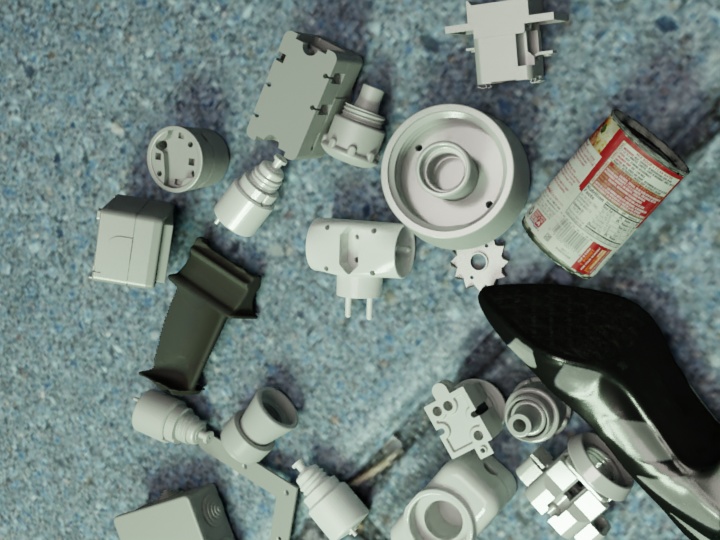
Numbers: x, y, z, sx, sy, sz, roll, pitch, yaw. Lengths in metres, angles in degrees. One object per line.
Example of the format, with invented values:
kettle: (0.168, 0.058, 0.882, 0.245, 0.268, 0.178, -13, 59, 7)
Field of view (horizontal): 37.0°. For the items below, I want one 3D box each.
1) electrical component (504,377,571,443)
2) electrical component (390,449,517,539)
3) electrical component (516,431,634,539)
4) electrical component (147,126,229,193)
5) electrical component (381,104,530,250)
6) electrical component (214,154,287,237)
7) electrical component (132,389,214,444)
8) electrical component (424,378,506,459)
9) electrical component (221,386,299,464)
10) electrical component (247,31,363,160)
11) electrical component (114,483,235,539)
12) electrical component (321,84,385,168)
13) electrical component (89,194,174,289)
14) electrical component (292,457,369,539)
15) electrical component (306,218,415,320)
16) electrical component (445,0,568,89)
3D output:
electrical component: (0.128, 0.108, 0.800, 0.048, 0.062, 0.048, 4, 99, 25)
electrical component: (0.071, 0.189, 0.840, 0.054, 0.059, 0.095, 42, 112, 14)
electrical component: (0.163, 0.157, 0.794, 0.078, 0.058, 0.057, 47, 116, 12)
electrical component: (-0.144, -0.094, 0.909, 0.055, 0.047, 0.055, 4, 99, 25)
electrical component: (0.067, -0.071, 0.793, 0.108, 0.060, 0.108, -1, 87, 17)
electrical component: (-0.087, -0.063, 0.890, 0.040, 0.040, 0.078, 45, 112, 13)
electrical component: (-0.166, 0.135, 0.955, 0.078, 0.040, 0.040, 19, 105, 22)
electrical component: (0.084, 0.111, 0.825, 0.048, 0.055, 0.066, -32, 83, 25)
electrical component: (-0.086, 0.133, 0.914, 0.055, 0.045, 0.045, -45, 78, 24)
electrical component: (-0.042, -0.137, 0.850, 0.050, 0.056, 0.089, 30, 109, 19)
electrical component: (-0.160, 0.245, 0.963, 0.100, 0.048, 0.099, -21, 88, 26)
electrical component: (0.000, -0.114, 0.841, 0.048, 0.048, 0.062, 25, 100, 20)
electrical component: (-0.190, -0.026, 0.923, 0.061, 0.096, 0.061, 9, 102, -5)
electrical component: (-0.027, 0.190, 0.897, 0.078, 0.040, 0.040, 48, 114, 12)
electrical component: (0.000, 0.000, 0.856, 0.077, 0.043, 0.079, 5, 99, 25)
electrical component: (0.108, -0.166, 0.783, 0.081, 0.042, 0.063, -2, 98, 26)
